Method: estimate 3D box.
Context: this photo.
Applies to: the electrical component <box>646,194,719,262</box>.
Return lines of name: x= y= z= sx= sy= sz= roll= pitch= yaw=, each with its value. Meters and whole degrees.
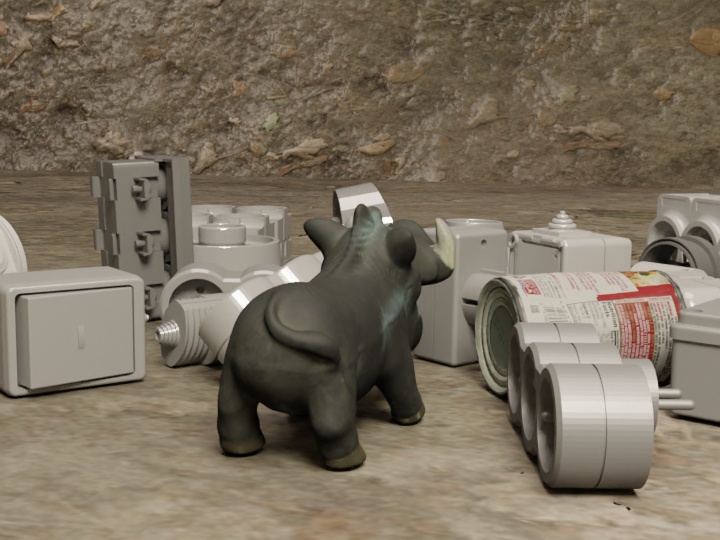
electrical component: x=0.310 y=-0.015 z=0.905 sx=0.062 sy=0.089 sz=0.150 roll=-2 pitch=8 yaw=-18

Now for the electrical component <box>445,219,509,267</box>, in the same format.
electrical component: x=0.101 y=0.001 z=0.821 sx=0.079 sy=0.077 sz=0.043 roll=-1 pitch=7 yaw=-23

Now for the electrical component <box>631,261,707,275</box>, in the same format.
electrical component: x=0.247 y=0.019 z=0.820 sx=0.043 sy=0.043 sz=0.081 roll=-5 pitch=10 yaw=-36

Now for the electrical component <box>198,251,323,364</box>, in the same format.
electrical component: x=-0.025 y=0.034 z=0.644 sx=0.073 sy=0.052 sz=0.138 roll=49 pitch=39 yaw=12

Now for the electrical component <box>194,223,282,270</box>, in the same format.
electrical component: x=-0.119 y=-0.009 z=0.927 sx=0.108 sy=0.060 sz=0.108 roll=1 pitch=8 yaw=0

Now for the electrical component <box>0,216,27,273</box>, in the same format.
electrical component: x=-0.293 y=-0.002 z=0.806 sx=0.080 sy=0.080 sz=0.051 roll=6 pitch=15 yaw=34

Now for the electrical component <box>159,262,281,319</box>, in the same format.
electrical component: x=-0.066 y=0.021 z=0.751 sx=0.138 sy=0.052 sz=0.073 roll=1 pitch=8 yaw=-3

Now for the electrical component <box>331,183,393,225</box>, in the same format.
electrical component: x=0.007 y=-0.029 z=0.976 sx=0.064 sy=0.099 sz=0.099 roll=-6 pitch=9 yaw=-7

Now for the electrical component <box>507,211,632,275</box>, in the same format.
electrical component: x=0.134 y=0.010 z=0.682 sx=0.061 sy=0.096 sz=0.062 roll=-3 pitch=9 yaw=-25

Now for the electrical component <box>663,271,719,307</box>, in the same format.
electrical component: x=0.202 y=0.032 z=0.687 sx=0.059 sy=0.053 sz=0.095 roll=-2 pitch=8 yaw=-16

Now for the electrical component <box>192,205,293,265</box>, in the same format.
electrical component: x=-0.135 y=-0.029 z=1.077 sx=0.105 sy=0.060 sz=0.186 roll=2 pitch=8 yaw=6

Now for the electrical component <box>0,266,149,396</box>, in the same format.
electrical component: x=-0.163 y=0.033 z=0.618 sx=0.096 sy=0.061 sz=0.061 roll=-5 pitch=10 yaw=-34

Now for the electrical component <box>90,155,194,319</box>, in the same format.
electrical component: x=-0.164 y=-0.024 z=0.814 sx=0.063 sy=0.121 sz=0.079 roll=-7 pitch=11 yaw=-31

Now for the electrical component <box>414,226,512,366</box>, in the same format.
electrical component: x=0.076 y=0.017 z=0.675 sx=0.047 sy=0.083 sz=0.076 roll=-6 pitch=11 yaw=-40

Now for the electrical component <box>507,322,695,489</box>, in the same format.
electrical component: x=0.114 y=0.059 z=0.492 sx=0.074 sy=0.052 sz=0.138 roll=1 pitch=9 yaw=-1

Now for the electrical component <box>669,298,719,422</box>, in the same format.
electrical component: x=0.233 y=0.048 z=0.563 sx=0.109 sy=0.056 sz=0.109 roll=7 pitch=10 yaw=39

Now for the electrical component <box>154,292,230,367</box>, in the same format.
electrical component: x=-0.091 y=0.036 z=0.671 sx=0.081 sy=0.043 sz=0.043 roll=-6 pitch=10 yaw=-39
